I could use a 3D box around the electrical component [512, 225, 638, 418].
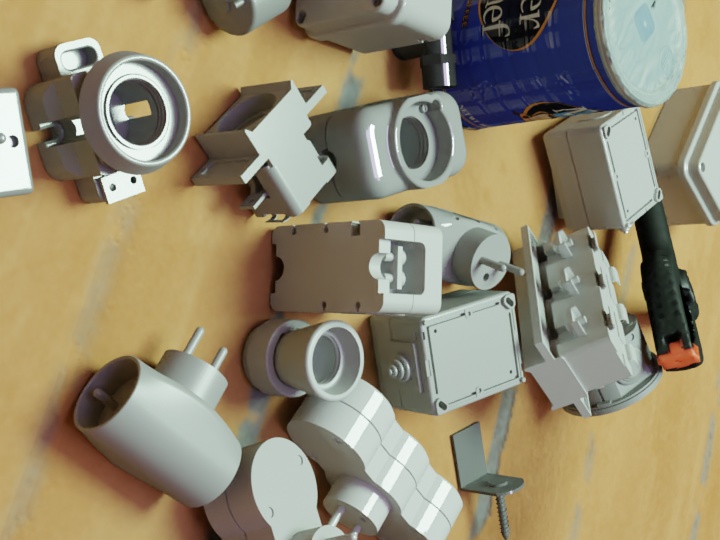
[{"bbox_3d":[0.147,0.029,0.743,0.078,0.063,0.121,53,25,-32],"label":"electrical component"}]

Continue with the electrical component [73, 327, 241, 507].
[{"bbox_3d":[-0.093,0.067,0.546,0.077,0.044,0.079,47,58,-35],"label":"electrical component"}]

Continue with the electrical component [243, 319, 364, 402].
[{"bbox_3d":[-0.032,0.050,0.601,0.045,0.055,0.045,1,88,-46],"label":"electrical component"}]

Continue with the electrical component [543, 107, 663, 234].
[{"bbox_3d":[0.184,-0.072,0.822,0.062,0.061,0.096,-33,113,-41],"label":"electrical component"}]

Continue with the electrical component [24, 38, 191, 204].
[{"bbox_3d":[-0.118,-0.073,0.514,0.058,0.057,0.078,-27,108,-43],"label":"electrical component"}]

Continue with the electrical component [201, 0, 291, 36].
[{"bbox_3d":[-0.053,-0.160,0.595,0.078,0.040,0.040,-42,118,-38],"label":"electrical component"}]

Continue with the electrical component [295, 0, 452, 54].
[{"bbox_3d":[0.009,-0.191,0.633,0.057,0.078,0.113,8,83,-48],"label":"electrical component"}]

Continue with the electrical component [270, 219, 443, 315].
[{"bbox_3d":[0.000,0.000,0.611,0.056,0.089,0.050,4,86,-46],"label":"electrical component"}]

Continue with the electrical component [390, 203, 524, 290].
[{"bbox_3d":[0.069,-0.011,0.691,0.077,0.079,0.043,11,99,-45],"label":"electrical component"}]

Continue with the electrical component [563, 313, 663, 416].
[{"bbox_3d":[0.180,0.069,0.803,0.080,0.080,0.051,-41,112,-39],"label":"electrical component"}]

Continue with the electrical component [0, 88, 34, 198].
[{"bbox_3d":[-0.174,-0.050,0.443,0.083,0.076,0.047,-14,99,-45],"label":"electrical component"}]

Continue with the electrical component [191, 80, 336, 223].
[{"bbox_3d":[-0.049,-0.065,0.597,0.081,0.042,0.063,-53,128,-31],"label":"electrical component"}]

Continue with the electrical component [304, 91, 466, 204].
[{"bbox_3d":[0.018,-0.075,0.653,0.095,0.059,0.053,-21,104,-44],"label":"electrical component"}]

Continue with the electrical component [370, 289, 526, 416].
[{"bbox_3d":[0.049,0.052,0.685,0.096,0.061,0.061,-15,100,-37],"label":"electrical component"}]

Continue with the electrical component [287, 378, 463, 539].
[{"bbox_3d":[0.003,0.131,0.637,0.138,0.052,0.073,54,54,-30],"label":"electrical component"}]

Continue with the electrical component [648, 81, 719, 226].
[{"bbox_3d":[0.298,-0.101,0.943,0.078,0.057,0.113,50,56,-33],"label":"electrical component"}]

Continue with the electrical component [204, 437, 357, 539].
[{"bbox_3d":[-0.028,0.155,0.565,0.052,0.074,0.138,-7,78,-56],"label":"electrical component"}]
